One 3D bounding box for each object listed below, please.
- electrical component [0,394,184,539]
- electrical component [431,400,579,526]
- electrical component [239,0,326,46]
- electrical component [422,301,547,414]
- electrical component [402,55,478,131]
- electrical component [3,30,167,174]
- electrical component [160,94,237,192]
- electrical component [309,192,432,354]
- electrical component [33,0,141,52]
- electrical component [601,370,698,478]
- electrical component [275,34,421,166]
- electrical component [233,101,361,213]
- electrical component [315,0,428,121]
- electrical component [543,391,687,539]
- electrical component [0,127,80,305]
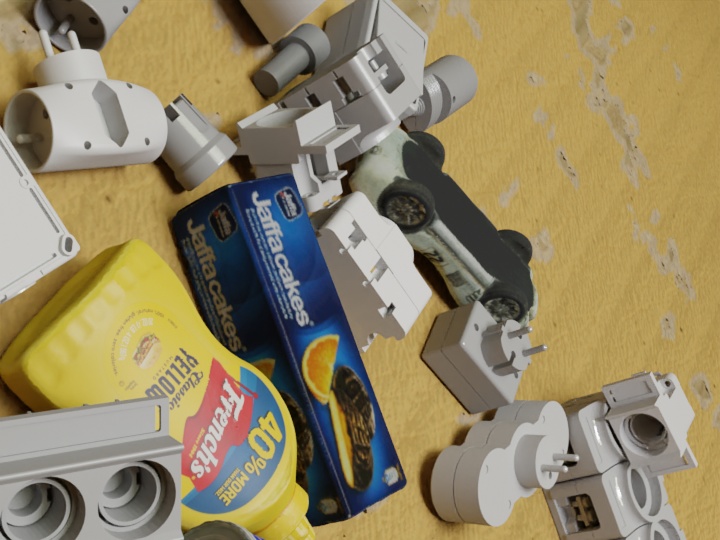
[{"bbox_3d":[-0.144,0.096,0.458,0.121,0.063,0.078,-5,101,-34],"label":"electrical component"},{"bbox_3d":[0.116,0.133,0.753,0.138,0.074,0.052,-26,108,-51],"label":"electrical component"},{"bbox_3d":[-0.039,-0.210,0.726,0.060,0.108,0.108,49,42,-13],"label":"electrical component"},{"bbox_3d":[0.098,0.059,0.774,0.065,0.077,0.047,49,42,-21],"label":"electrical component"},{"bbox_3d":[0.057,-0.138,0.849,0.081,0.043,0.043,-40,104,-50],"label":"electrical component"},{"bbox_3d":[-0.153,-0.093,0.584,0.077,0.043,0.079,-13,83,-51],"label":"electrical component"},{"bbox_3d":[-0.103,-0.076,0.639,0.046,0.040,0.040,49,42,-13],"label":"electrical component"},{"bbox_3d":[0.000,0.000,0.711,0.089,0.050,0.055,55,40,-15],"label":"electrical component"},{"bbox_3d":[-0.164,-0.175,0.612,0.079,0.043,0.077,42,45,-27],"label":"electrical component"},{"bbox_3d":[0.224,0.113,0.821,0.064,0.042,0.081,-36,101,-52],"label":"electrical component"},{"bbox_3d":[-0.010,-0.108,0.719,0.055,0.089,0.050,56,40,-13],"label":"electrical component"},{"bbox_3d":[-0.042,-0.070,0.683,0.042,0.081,0.063,-39,125,-50],"label":"electrical component"},{"bbox_3d":[0.012,-0.158,0.792,0.062,0.061,0.096,36,48,-33],"label":"electrical component"},{"bbox_3d":[0.198,0.176,0.846,0.089,0.062,0.150,-14,83,-51],"label":"electrical component"},{"bbox_3d":[-0.190,-0.026,0.495,0.096,0.061,0.062,59,40,-10],"label":"electrical component"}]
